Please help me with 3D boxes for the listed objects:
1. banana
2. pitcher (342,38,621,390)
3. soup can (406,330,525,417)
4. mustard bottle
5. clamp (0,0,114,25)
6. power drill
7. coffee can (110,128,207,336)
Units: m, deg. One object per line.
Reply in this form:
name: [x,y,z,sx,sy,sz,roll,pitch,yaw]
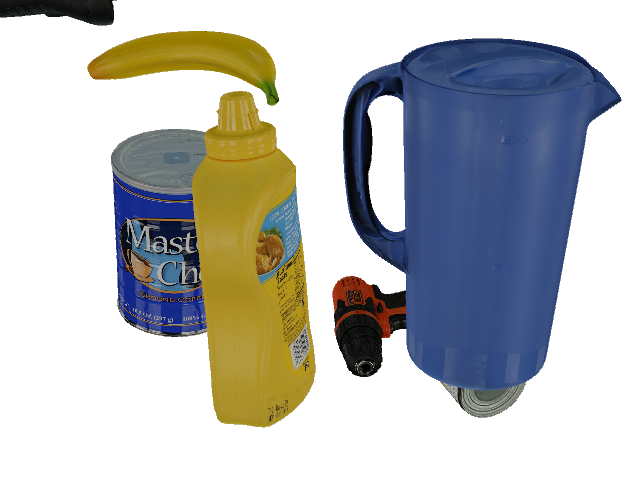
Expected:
banana: [-0.122,-0.170,1.007,0.198,0.037,0.069,9,45,18]
pitcher: [0.110,-0.018,0.777,0.144,0.243,0.149,-19,32,-34]
soup can: [0.129,0.101,0.944,0.068,0.068,0.102,0,26,-24]
mustard bottle: [-0.040,0.007,0.634,0.058,0.192,0.096,3,22,18]
clamp: [-0.187,-0.191,0.805,0.172,0.039,0.120,13,24,29]
power drill: [0.108,0.090,1.206,0.187,0.057,0.184,-3,27,-3]
coffee can: [-0.118,-0.007,0.878,0.103,0.140,0.103,3,31,-2]
